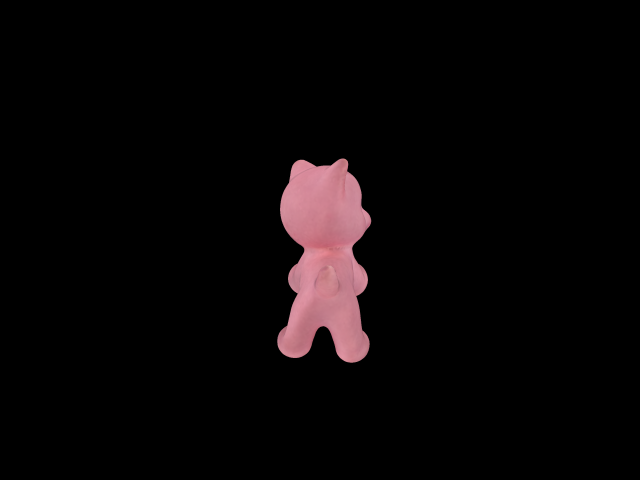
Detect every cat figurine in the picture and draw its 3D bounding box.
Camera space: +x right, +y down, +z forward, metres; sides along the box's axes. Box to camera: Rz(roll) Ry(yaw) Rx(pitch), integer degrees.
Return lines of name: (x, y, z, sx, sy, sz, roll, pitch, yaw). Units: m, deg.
cat figurine: (0.004, 0.001, 0.400, 0.067, 0.118, 0.127, 0, 39, 0)
